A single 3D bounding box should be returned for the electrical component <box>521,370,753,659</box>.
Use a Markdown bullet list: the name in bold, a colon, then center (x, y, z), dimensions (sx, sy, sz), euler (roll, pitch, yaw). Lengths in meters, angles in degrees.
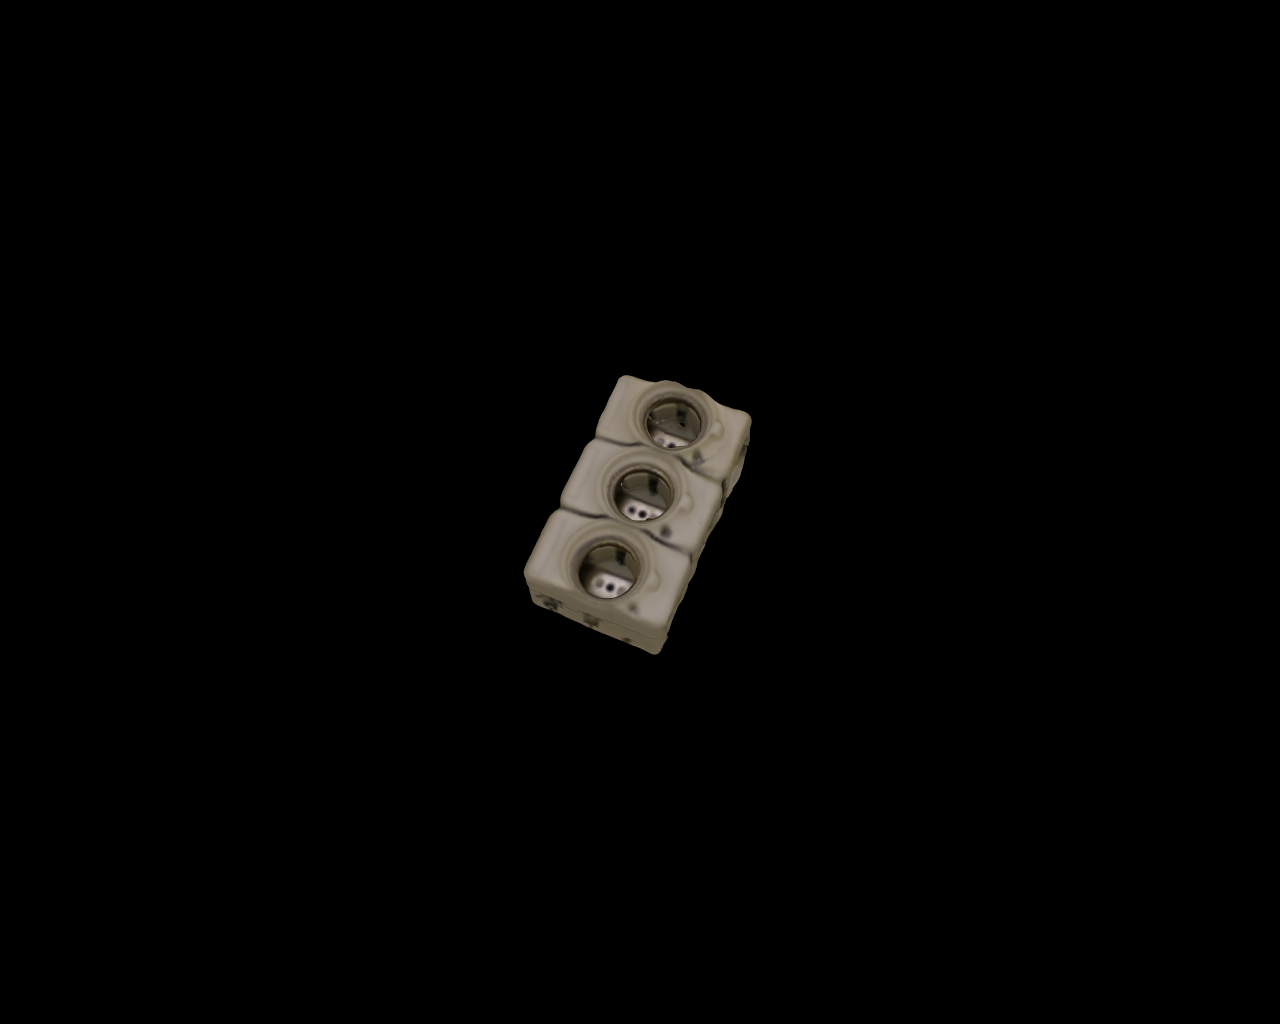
- **electrical component**: center (0.001, -0.003, 0.650), dimensions (0.089, 0.150, 0.061), euler (20, -24, 9)
